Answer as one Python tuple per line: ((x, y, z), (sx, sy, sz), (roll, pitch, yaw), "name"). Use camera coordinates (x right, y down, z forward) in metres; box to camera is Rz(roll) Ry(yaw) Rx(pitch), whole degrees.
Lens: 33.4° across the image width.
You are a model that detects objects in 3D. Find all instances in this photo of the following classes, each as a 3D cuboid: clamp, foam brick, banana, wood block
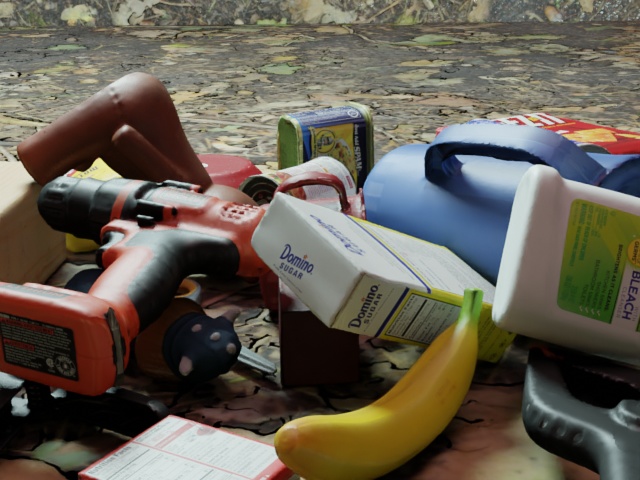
((0.177, 0.103, 0.546), (0.164, 0.036, 0.210), (-3, 17, -14), "clamp")
((-0.002, 0.057, 0.711), (0.051, 0.053, 0.078), (-1, 18, -3), "foam brick")
((-0.175, 0.092, 0.631), (0.120, 0.039, 0.172), (-5, 14, -32), "clamp")
((0.038, 0.091, 0.581), (0.037, 0.069, 0.197), (-2, 18, 36), "banana")
((-0.269, 0.005, 0.822), (0.091, 0.090, 0.206), (2, 17, 3), "wood block")

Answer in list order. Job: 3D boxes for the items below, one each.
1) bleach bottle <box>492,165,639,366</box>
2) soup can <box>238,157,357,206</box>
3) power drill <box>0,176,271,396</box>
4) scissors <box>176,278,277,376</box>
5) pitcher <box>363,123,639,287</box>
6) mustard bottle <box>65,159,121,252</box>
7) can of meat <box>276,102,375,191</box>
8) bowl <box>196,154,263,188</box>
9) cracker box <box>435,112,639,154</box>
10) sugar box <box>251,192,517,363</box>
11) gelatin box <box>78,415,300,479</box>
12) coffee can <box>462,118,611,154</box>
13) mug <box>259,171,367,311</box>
((0.234, 0.032, 0.623), (0.251, 0.102, 0.068), (12, -7, 3), "bleach bottle")
((-0.021, -0.036, 0.981), (0.069, 0.068, 0.102), (12, 21, 35), "soup can")
((-0.140, 0.015, 0.670), (0.185, 0.057, 0.187), (9, 30, 22), "power drill")
((-0.085, 0.057, 0.775), (0.202, 0.016, 0.096), (12, 22, 33), "scissors")
((0.136, -0.016, 0.788), (0.144, 0.149, 0.243), (-5, 12, -37), "pitcher")
((-0.222, -0.049, 1.026), (0.096, 0.058, 0.192), (-35, 25, -10), "mustard bottle")
((0.005, -0.082, 1.073), (0.083, 0.102, 0.058), (-12, 21, -25), "can of meat")
((-0.112, -0.048, 1.043), (0.162, 0.055, 0.162), (-1, 17, 0), "bowl")
((0.246, -0.080, 1.109), (0.163, 0.072, 0.214), (-10, 19, -29), "cracker box")
((0.046, 0.027, 0.676), (0.175, 0.048, 0.093), (14, 22, -45), "sugar box")
((-0.065, 0.125, 0.538), (0.089, 0.030, 0.073), (10, 22, 29), "gelatin box")
((0.183, -0.048, 0.956), (0.102, 0.103, 0.140), (-11, 20, -30), "coffee can")
((-0.005, 0.001, 0.796), (0.081, 0.117, 0.093), (-5, 38, 1), "mug")
